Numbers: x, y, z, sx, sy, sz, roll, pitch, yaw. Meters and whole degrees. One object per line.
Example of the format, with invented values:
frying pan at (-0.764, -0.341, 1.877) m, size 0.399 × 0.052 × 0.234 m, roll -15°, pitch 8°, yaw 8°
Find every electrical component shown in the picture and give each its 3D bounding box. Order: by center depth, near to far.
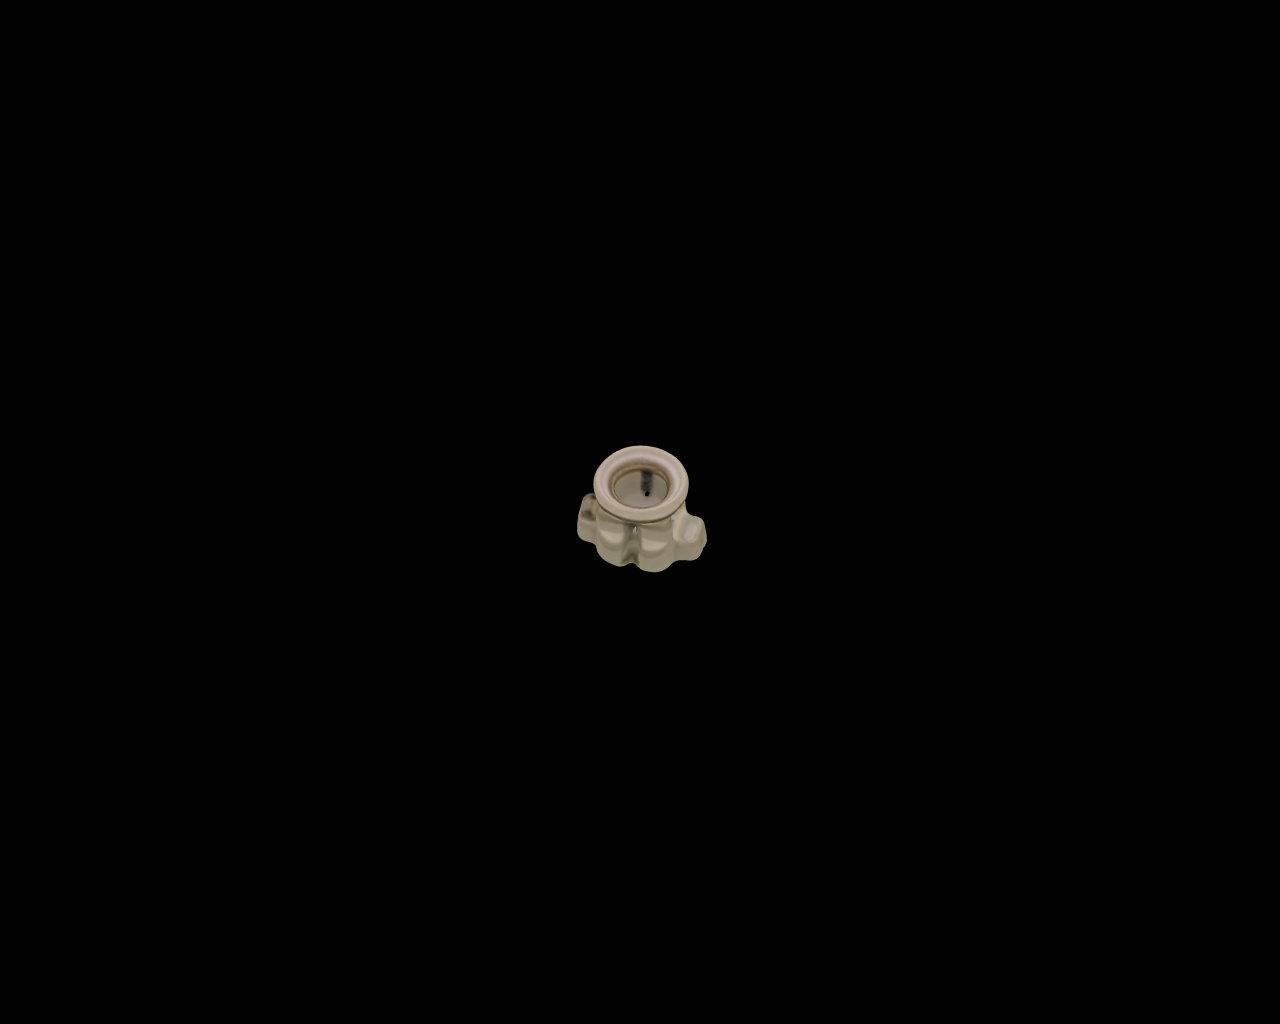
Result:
electrical component at (0.001, -0.003, 0.650) m, size 0.078 × 0.058 × 0.056 m, roll 12°, pitch -39°, yaw 10°
